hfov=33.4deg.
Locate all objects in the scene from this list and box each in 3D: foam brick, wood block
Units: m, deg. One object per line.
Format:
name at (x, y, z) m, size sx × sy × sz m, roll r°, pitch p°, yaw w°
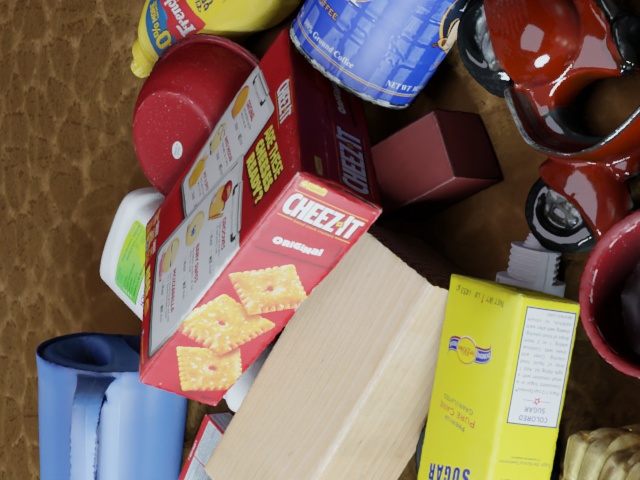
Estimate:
foam brick at (0.073, -0.050, 0.726) m, size 0.078 × 0.052 × 0.051 m, roll -28°, pitch 71°, yaw 41°
wood block at (0.022, 0.101, 0.723) m, size 0.091 × 0.090 × 0.206 m, roll 40°, pitch 106°, yaw 40°

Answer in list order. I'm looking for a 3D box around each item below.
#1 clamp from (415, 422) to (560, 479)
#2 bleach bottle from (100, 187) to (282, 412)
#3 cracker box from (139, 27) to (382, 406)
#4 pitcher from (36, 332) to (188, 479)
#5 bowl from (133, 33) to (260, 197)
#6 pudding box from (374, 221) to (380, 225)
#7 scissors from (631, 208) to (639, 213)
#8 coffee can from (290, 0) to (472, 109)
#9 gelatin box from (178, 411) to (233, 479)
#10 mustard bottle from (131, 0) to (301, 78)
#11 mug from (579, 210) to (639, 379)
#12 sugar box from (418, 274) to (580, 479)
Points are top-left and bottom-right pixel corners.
clamp at (0.095, 0.178, 0.689) m, size 0.165 × 0.036 × 0.210 m, roll -6°, pitch 77°, yaw 24°
bleach bottle at (-0.084, 0.060, 0.877) m, size 0.251 × 0.067 × 0.103 m, roll 39°, pitch 116°, yaw 35°
cracker box at (-0.048, -0.013, 0.745) m, size 0.214 × 0.072 × 0.164 m, roll -50°, pitch 30°, yaw 33°
pitcher at (-0.184, 0.208, 0.923) m, size 0.145 × 0.148 × 0.243 m, roll 12°, pitch 102°, yaw 45°
bowl at (-0.099, -0.081, 0.860) m, size 0.162 × 0.055 × 0.162 m, roll 16°, pitch 118°, yaw 32°
pudding box at (-0.005, 0.001, 0.814) m, size 0.090 × 0.039 × 0.113 m, roll 32°, pitch 109°, yaw 43°
scissors at (0.236, -0.016, 0.590) m, size 0.202 × 0.016 × 0.096 m, roll -45°, pitch 60°, yaw 35°
coffee can at (0.057, -0.173, 0.705) m, size 0.103 × 0.102 × 0.140 m, roll 53°, pitch 125°, yaw 30°
gelatin box at (-0.073, 0.198, 0.889) m, size 0.089 × 0.030 × 0.073 m, roll 39°, pitch 115°, yaw 37°
mustard bottle at (-0.100, -0.189, 0.892) m, size 0.192 × 0.058 × 0.096 m, roll -30°, pitch 75°, yaw 41°
mug at (0.200, 0.046, 0.566) m, size 0.093 × 0.081 × 0.117 m, roll -25°, pitch 62°, yaw 31°
sugar box at (0.096, 0.113, 0.616) m, size 0.093 × 0.048 × 0.176 m, roll -164°, pitch 85°, yaw -73°
